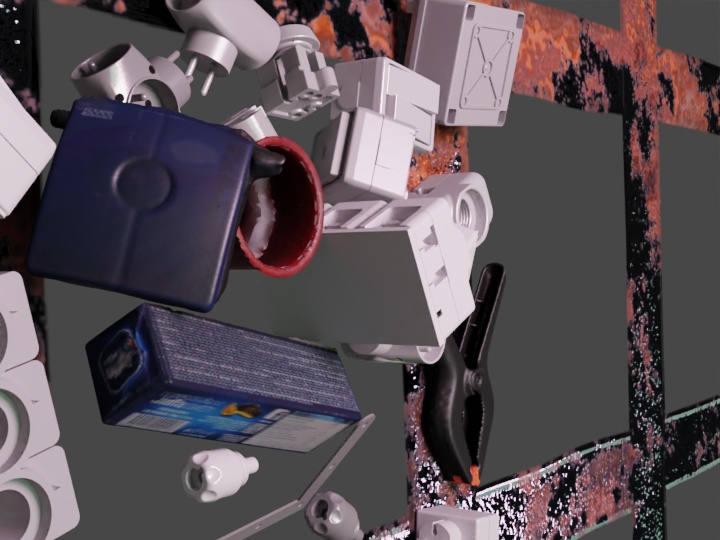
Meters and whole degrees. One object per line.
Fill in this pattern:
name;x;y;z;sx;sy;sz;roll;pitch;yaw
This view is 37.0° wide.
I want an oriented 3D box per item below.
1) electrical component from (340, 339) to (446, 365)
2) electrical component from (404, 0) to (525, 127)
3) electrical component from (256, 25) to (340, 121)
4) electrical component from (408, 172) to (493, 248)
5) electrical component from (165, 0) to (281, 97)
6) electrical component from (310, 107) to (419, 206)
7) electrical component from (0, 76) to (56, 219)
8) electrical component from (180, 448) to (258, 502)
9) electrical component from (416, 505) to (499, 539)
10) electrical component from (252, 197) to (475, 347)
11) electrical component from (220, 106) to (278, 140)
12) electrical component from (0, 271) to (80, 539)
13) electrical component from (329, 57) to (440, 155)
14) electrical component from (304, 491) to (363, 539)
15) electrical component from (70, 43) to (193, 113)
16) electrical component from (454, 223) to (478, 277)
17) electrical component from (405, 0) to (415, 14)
electrical component;0.015;0.051;0.862;0.079;0.077;0.044;12;80;-52
electrical component;0.092;-0.185;0.964;0.109;0.056;0.108;-9;113;-53
electrical component;-0.049;-0.147;0.795;0.048;0.066;0.055;3;68;-53
electrical component;0.076;-0.047;0.960;0.095;0.059;0.053;-42;122;-45
electrical component;-0.100;-0.159;0.739;0.077;0.043;0.079;36;71;-52
electrical component;-0.007;-0.080;0.833;0.061;0.096;0.061;17;74;-23
electrical component;-0.218;-0.079;0.565;0.096;0.062;0.061;54;49;-38
electrical component;-0.095;0.141;0.750;0.061;0.035;0.035;-2;91;-56
electrical component;0.076;0.239;0.950;0.077;0.066;0.047;6;85;-53
electrical component;0.000;0.000;0.781;0.062;0.150;0.089;-39;120;-46
electrical component;-0.076;-0.090;0.775;0.040;0.040;0.046;-49;121;-42
electrical component;-0.213;0.083;0.570;0.089;0.062;0.150;-25;109;-51
electrical component;0.026;-0.132;0.893;0.096;0.061;0.061;14;79;-52
electrical component;-0.017;0.201;0.854;0.061;0.035;0.035;48;53;-45
electrical component;-0.135;-0.110;0.689;0.079;0.044;0.077;-53;129;-36
electrical component;0.040;-0.010;0.889;0.061;0.096;0.061;-54;160;-38
electrical component;0.044;-0.256;0.941;0.035;0.035;0.061;-18;106;-52
